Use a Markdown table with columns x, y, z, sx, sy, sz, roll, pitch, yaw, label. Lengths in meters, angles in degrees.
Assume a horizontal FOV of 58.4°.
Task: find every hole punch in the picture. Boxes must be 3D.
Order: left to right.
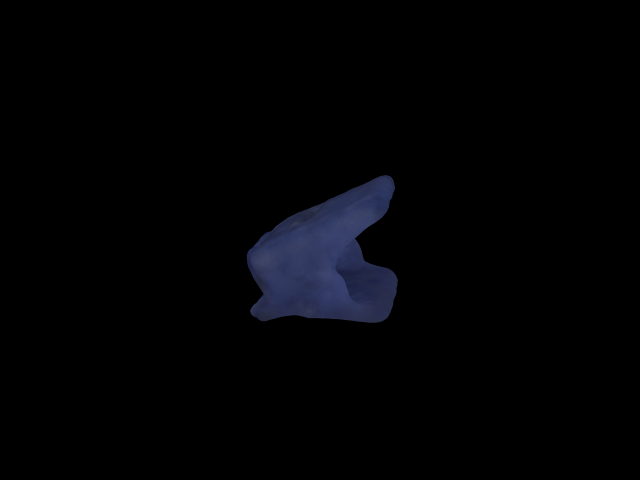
| x | y | z | sx | sy | sz | roll | pitch | yaw | label |
| --- | --- | --- | --- | --- | --- | --- | --- | --- | --- |
| 0.004 | 0.001 | 0.400 | 0.101 | 0.091 | 0.109 | 3 | 15 | 10 | hole punch |
